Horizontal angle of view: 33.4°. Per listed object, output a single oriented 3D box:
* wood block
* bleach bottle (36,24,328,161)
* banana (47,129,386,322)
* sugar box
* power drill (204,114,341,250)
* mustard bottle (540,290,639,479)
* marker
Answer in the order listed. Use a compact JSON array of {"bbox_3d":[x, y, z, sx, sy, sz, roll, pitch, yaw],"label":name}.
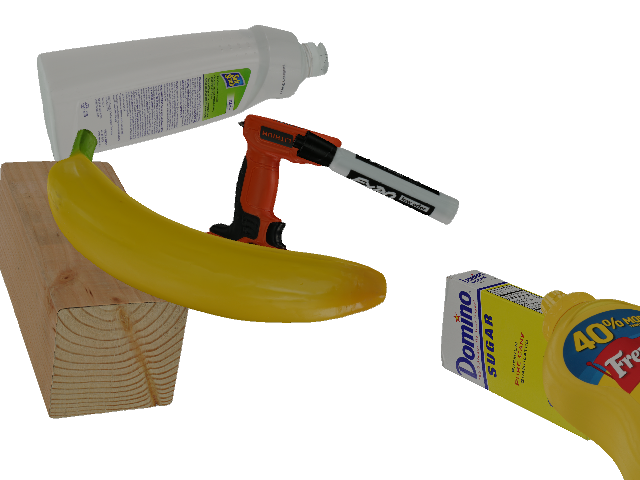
[{"bbox_3d":[-0.176,0.027,0.790,0.090,0.091,0.206,-2,31,-27],"label":"wood block"},{"bbox_3d":[-0.116,-0.136,0.942,0.250,0.068,0.103,-12,-31,-16],"label":"bleach bottle"},{"bbox_3d":[-0.066,-0.001,0.516,0.198,0.069,0.037,27,-28,22],"label":"banana"},{"bbox_3d":[0.179,0.095,0.928,0.048,0.093,0.176,-12,21,-38],"label":"sugar box"},{"bbox_3d":[-0.042,-0.026,1.108,0.185,0.188,0.057,21,8,30],"label":"power drill"},{"bbox_3d":[0.186,0.085,0.621,0.096,0.058,0.192,-16,33,-15],"label":"mustard bottle"},{"bbox_3d":[0.037,-0.043,0.725,0.121,0.020,0.020,24,-4,-10],"label":"marker"}]
